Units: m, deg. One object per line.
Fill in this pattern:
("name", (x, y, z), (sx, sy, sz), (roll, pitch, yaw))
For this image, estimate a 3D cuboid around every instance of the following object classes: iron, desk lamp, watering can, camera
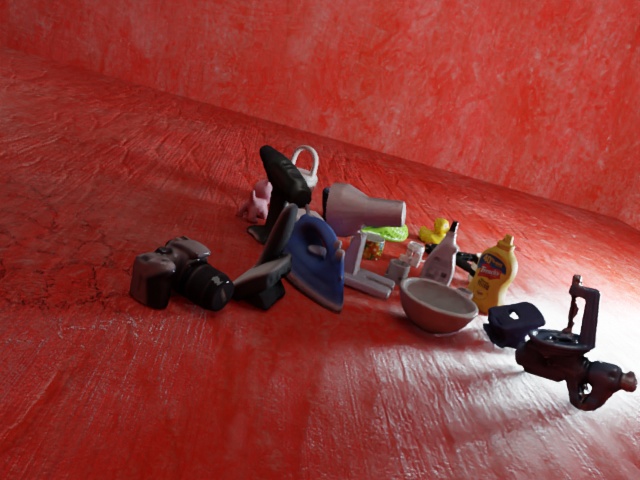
("iron", (0.001, 0.029, 1.205), (0.119, 0.141, 0.257), (5, 21, -31))
("desk lamp", (0.096, -0.007, 1.280), (0.203, 0.213, 0.118), (21, 19, 11))
("watering can", (-0.063, -0.181, 1.675), (0.100, 0.194, 0.173), (20, 18, 10))
("camera", (-0.223, 0.061, 0.975), (0.136, 0.101, 0.144), (26, 20, 25))

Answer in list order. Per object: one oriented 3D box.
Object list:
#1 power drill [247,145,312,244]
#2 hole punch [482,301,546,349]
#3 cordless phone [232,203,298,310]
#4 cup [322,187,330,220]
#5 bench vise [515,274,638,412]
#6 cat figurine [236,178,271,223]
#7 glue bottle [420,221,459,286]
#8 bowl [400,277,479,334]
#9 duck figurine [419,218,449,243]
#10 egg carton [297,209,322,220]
("power drill", (-0.108, -0.101, 1.380), (0.076, 0.208, 0.228), (2, 23, -37))
("hole punch", (0.413, 0.178, 1.224), (0.101, 0.091, 0.108), (14, 18, -9))
("cordless phone", (-0.097, 0.023, 1.067), (0.094, 0.185, 0.148), (19, 18, 7))
("cup", (0.039, -0.104, 1.702), (0.092, 0.095, 0.117), (11, 19, -17))
("bench vise", (0.491, 0.187, 1.061), (0.206, 0.220, 0.122), (25, 20, 22))
("cat figurine", (-0.159, -0.117, 1.524), (0.067, 0.118, 0.128), (22, 19, 16))
("glue bottle", (0.309, 0.033, 1.422), (0.078, 0.173, 0.037), (23, 19, 18))
("bowl", (0.234, 0.146, 1.182), (0.167, 0.075, 0.167), (15, 18, -5))
("duck figurine", (0.366, -0.028, 1.789), (0.104, 0.086, 0.078), (22, 19, 15))
("egg carton", (-0.040, -0.031, 1.458), (0.107, 0.069, 0.150), (8, 20, -26))
